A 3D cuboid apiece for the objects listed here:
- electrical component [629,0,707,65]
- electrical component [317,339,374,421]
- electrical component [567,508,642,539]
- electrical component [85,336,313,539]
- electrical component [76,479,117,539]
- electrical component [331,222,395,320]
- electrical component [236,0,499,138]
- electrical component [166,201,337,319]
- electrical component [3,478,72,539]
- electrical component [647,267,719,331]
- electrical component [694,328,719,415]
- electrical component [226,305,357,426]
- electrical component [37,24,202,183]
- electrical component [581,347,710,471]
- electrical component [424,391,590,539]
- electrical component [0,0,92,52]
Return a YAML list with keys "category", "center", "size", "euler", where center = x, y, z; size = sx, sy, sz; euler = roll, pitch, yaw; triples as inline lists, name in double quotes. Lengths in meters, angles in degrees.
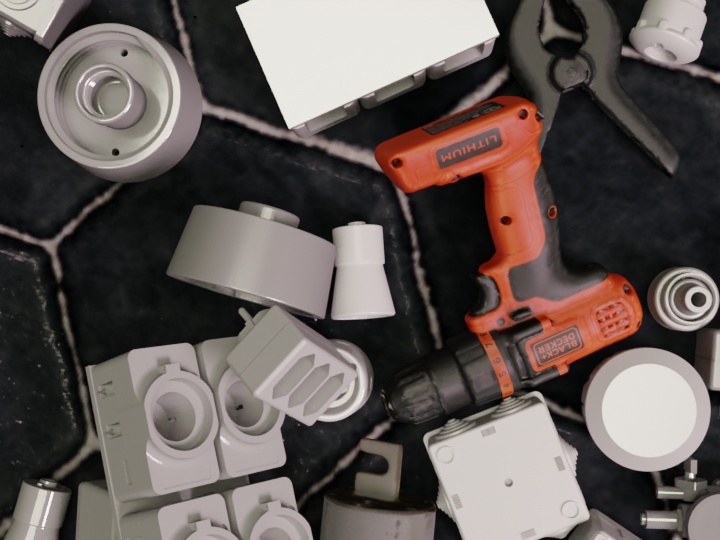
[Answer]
- category: "electrical component"
  center: [0.213, -0.173, 0.726]
  size: [0.048, 0.048, 0.062]
  euler: [20, 84, 4]
- category: "electrical component"
  center: [-0.019, 0.076, 0.734]
  size: [0.055, 0.047, 0.055]
  euler: [0, 89, 4]
- category: "electrical component"
  center: [0.155, 0.218, 0.719]
  size: [0.062, 0.061, 0.096]
  euler: [34, 99, 3]
- category: "electrical component"
  center: [-0.098, 0.141, 0.692]
  size: [0.060, 0.105, 0.186]
  euler: [-22, 78, 45]
- category: "electrical component"
  center: [-0.156, 0.190, 0.727]
  size: [0.061, 0.062, 0.096]
  euler: [5, 92, 48]
- category: "electrical component"
  center: [0.000, 0.000, 0.738]
  size: [0.044, 0.044, 0.065]
  euler: [-4, 84, 4]
- category: "electrical component"
  center: [0.006, -0.161, 0.728]
  size: [0.150, 0.062, 0.089]
  euler: [-24, 88, 3]
- category: "electrical component"
  center: [-0.067, -0.011, 0.711]
  size: [0.108, 0.108, 0.060]
  euler: [15, 84, 4]
- category: "electrical component"
  center: [-0.226, 0.179, 0.750]
  size: [0.044, 0.044, 0.065]
  euler: [15, 85, 4]
- category: "electrical component"
  center: [0.217, 0.019, 0.713]
  size: [0.043, 0.062, 0.043]
  euler: [0, 89, 3]
- category: "electrical component"
  center: [0.260, 0.080, 0.717]
  size: [0.066, 0.047, 0.076]
  euler: [5, 90, 4]
- category: "electrical component"
  center: [-0.052, 0.050, 0.685]
  size: [0.047, 0.066, 0.077]
  euler: [-47, 51, 3]
- category: "electrical component"
  center: [-0.168, -0.117, 0.739]
  size: [0.108, 0.060, 0.108]
  euler: [0, 89, 3]
- category: "electrical component"
  center: [0.188, 0.091, 0.719]
  size: [0.080, 0.051, 0.080]
  euler: [0, 89, 4]
- category: "electrical component"
  center: [0.099, 0.139, 0.726]
  size: [0.100, 0.048, 0.099]
  euler: [-22, 88, 3]
- category: "electrical component"
  center: [-0.209, -0.199, 0.725]
  size: [0.048, 0.100, 0.099]
  euler: [30, 91, -9]
